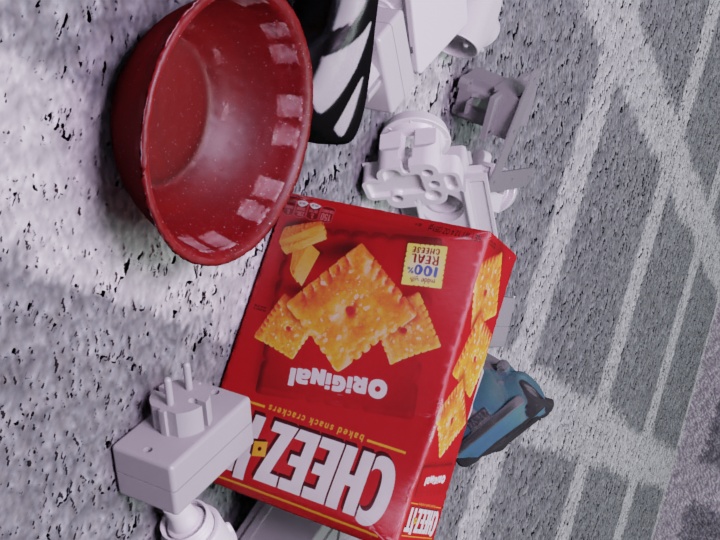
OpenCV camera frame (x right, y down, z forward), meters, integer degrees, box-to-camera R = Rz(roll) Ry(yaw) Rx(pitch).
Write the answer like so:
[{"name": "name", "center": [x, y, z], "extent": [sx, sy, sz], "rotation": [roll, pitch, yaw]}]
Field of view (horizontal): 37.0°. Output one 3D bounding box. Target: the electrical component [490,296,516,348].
[{"name": "electrical component", "center": [0.110, 0.047, 1.068], "extent": [0.096, 0.062, 0.061], "rotation": [8, 96, -63]}]

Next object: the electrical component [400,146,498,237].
[{"name": "electrical component", "center": [0.082, -0.048, 0.959], "extent": [0.121, 0.079, 0.063], "rotation": [72, 19, -47]}]

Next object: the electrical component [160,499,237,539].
[{"name": "electrical component", "center": [-0.112, 0.173, 0.715], "extent": [0.048, 0.048, 0.062], "rotation": [-55, 140, -36]}]

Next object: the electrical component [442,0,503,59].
[{"name": "electrical component", "center": [0.099, -0.218, 0.932], "extent": [0.079, 0.043, 0.077], "rotation": [45, 63, -61]}]

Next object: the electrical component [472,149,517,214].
[{"name": "electrical component", "center": [0.123, -0.080, 1.047], "extent": [0.055, 0.048, 0.066], "rotation": [8, 96, -56]}]

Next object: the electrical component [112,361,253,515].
[{"name": "electrical component", "center": [-0.111, 0.094, 0.673], "extent": [0.083, 0.047, 0.075], "rotation": [-41, 137, -50]}]

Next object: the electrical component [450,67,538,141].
[{"name": "electrical component", "center": [0.121, -0.155, 0.983], "extent": [0.081, 0.064, 0.042], "rotation": [-39, 149, -51]}]

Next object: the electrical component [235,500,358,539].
[{"name": "electrical component", "center": [-0.036, 0.194, 0.823], "extent": [0.108, 0.056, 0.109], "rotation": [-56, 155, 8]}]

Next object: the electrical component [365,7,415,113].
[{"name": "electrical component", "center": [-0.002, -0.141, 0.770], "extent": [0.076, 0.047, 0.065], "rotation": [-56, 148, -34]}]

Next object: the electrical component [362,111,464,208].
[{"name": "electrical component", "center": [0.043, -0.089, 0.860], "extent": [0.058, 0.078, 0.057], "rotation": [62, 27, -53]}]

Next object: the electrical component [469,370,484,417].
[{"name": "electrical component", "center": [0.052, 0.110, 0.947], "extent": [0.048, 0.100, 0.099], "rotation": [36, 71, -49]}]

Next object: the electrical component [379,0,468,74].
[{"name": "electrical component", "center": [0.039, -0.210, 0.813], "extent": [0.099, 0.048, 0.099], "rotation": [-51, 145, -40]}]
